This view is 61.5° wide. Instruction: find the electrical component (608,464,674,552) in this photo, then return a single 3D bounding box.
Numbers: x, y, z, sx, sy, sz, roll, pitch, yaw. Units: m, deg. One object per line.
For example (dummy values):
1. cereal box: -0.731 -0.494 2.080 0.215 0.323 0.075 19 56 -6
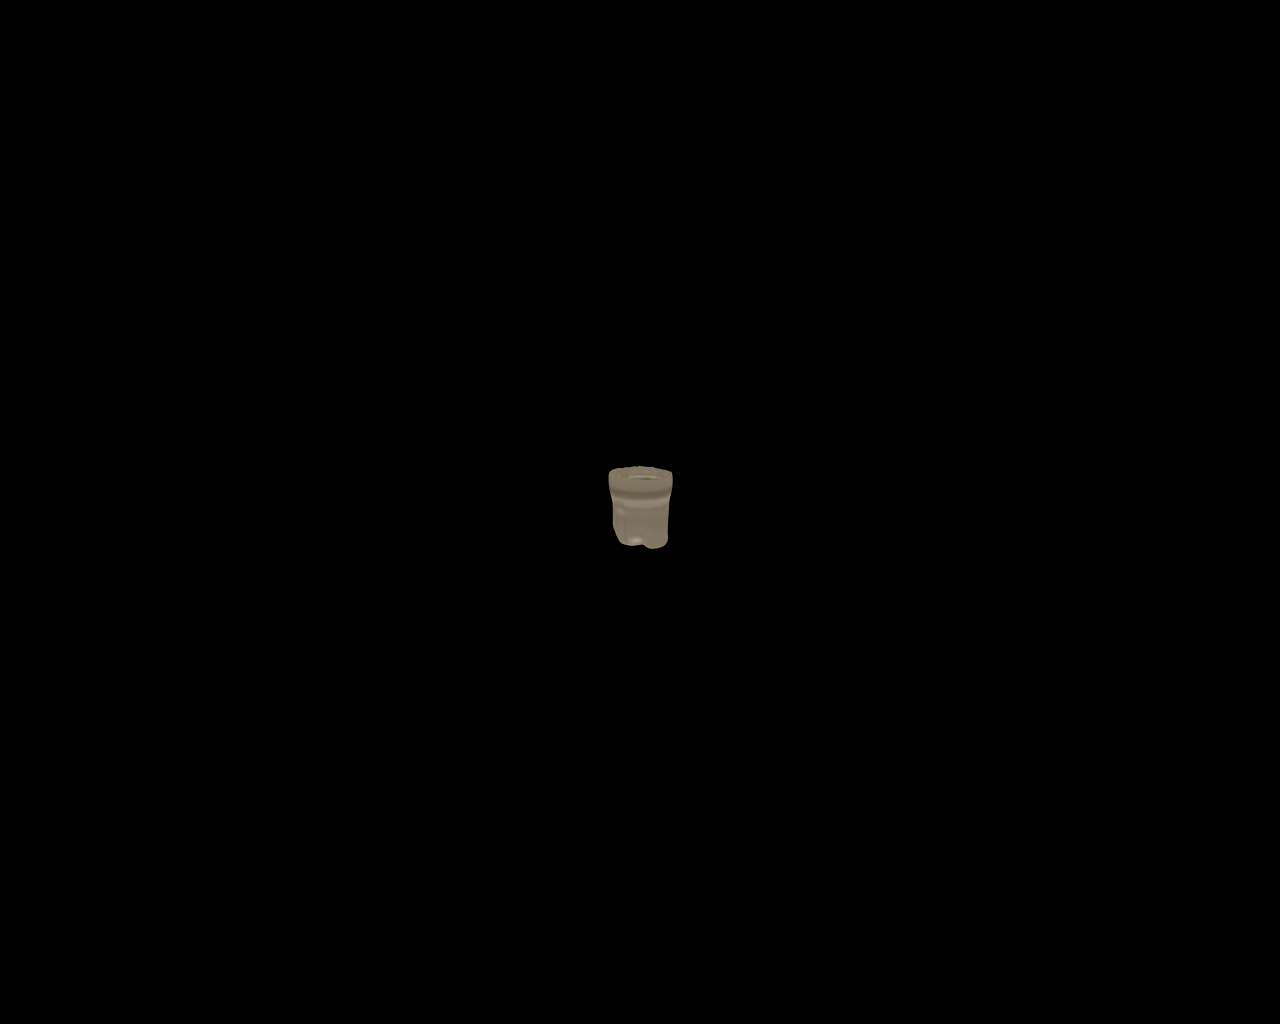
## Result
1. electrical component: 0.001 -0.003 0.650 0.040 0.046 0.040 0 15 0
